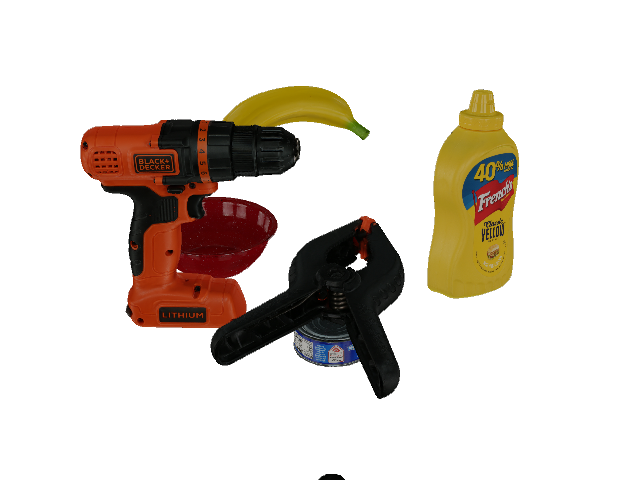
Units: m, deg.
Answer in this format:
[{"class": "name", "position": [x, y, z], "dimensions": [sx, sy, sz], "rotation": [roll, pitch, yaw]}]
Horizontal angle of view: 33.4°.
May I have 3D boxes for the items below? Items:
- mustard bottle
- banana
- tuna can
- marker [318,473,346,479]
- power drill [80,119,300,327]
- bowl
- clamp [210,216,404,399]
[{"class": "mustard bottle", "position": [0.147, -0.046, 1.010], "dimensions": [0.096, 0.192, 0.058], "rotation": [-14, 23, -38]}, {"class": "banana", "position": [-0.036, -0.129, 1.103], "dimensions": [0.197, 0.037, 0.070], "rotation": [-11, 51, -37]}, {"class": "tuna can", "position": [0.014, 0.096, 1.136], "dimensions": [0.086, 0.034, 0.086], "rotation": [-1, 29, 0]}, {"class": "marker", "position": [-0.020, 0.132, 0.452], "dimensions": [0.020, 0.020, 0.120], "rotation": [0, 17, 31]}, {"class": "power drill", "position": [-0.107, -0.016, 0.927], "dimensions": [0.184, 0.188, 0.057], "rotation": [1, 27, 5]}, {"class": "bowl", "position": [-0.134, 0.003, 1.328], "dimensions": [0.162, 0.055, 0.162], "rotation": [1, 27, -1]}, {"class": "clamp", "position": [0.018, 0.042, 0.706], "dimensions": [0.120, 0.039, 0.171], "rotation": [20, 41, 18]}]
